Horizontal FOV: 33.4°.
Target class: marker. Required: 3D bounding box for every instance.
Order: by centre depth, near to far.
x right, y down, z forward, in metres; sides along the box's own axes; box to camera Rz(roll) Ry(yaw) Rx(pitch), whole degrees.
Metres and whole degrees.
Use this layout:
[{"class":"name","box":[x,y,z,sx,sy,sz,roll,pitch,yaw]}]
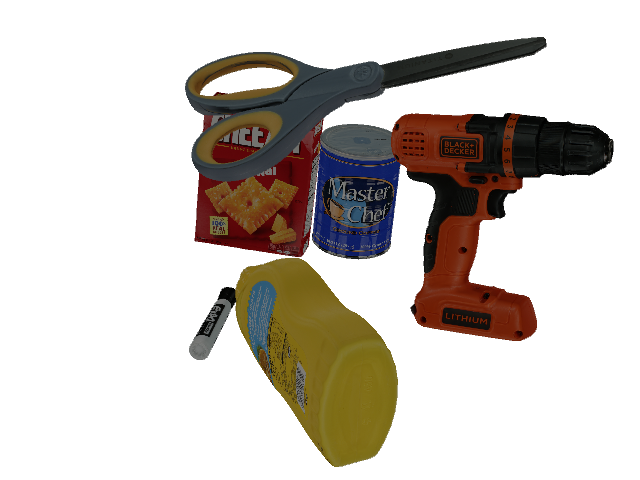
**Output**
[{"class":"marker","box":[-0.100,0.076,1.017,0.020,0.020,0.121,0,23,10]}]

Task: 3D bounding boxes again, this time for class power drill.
[{"class":"power drill","box":[0.148,-0.014,0.897,0.185,0.188,0.057,7,15,26]}]

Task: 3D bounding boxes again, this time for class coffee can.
[{"class":"coffee can","box":[0.045,-0.062,1.333,0.103,0.140,0.103,4,27,-2]}]

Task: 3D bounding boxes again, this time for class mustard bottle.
[{"class":"mustard bottle","box":[-0.015,0.067,0.747,0.058,0.096,0.192,-12,29,-22]}]

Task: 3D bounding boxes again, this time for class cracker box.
[{"class":"cracker box","box":[-0.090,-0.092,1.539,0.164,0.214,0.072,10,22,7]}]

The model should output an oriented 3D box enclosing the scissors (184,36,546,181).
[{"class":"scissors","box":[0.013,-0.071,0.571,0.202,0.096,0.016,3,-33,23]}]
